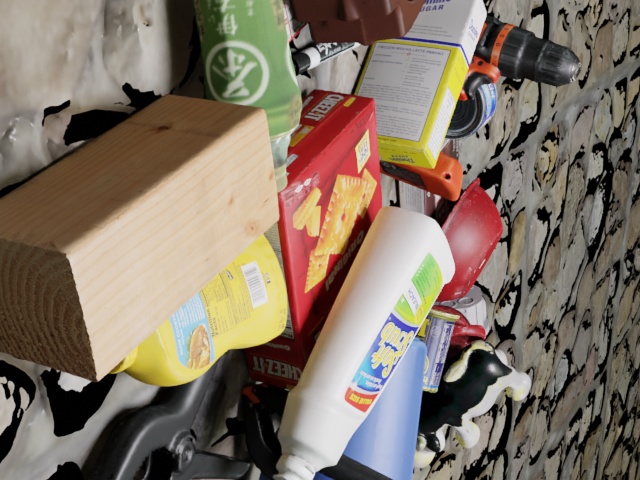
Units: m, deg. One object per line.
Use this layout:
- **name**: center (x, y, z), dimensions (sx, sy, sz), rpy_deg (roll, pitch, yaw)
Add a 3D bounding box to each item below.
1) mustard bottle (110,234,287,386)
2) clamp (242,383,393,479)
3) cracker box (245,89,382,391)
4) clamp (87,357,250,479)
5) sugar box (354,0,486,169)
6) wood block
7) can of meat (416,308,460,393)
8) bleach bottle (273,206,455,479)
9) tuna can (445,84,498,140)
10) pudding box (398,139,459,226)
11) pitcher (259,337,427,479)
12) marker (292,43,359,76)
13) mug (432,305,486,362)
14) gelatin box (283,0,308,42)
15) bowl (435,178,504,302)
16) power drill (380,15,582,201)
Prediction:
- **mustard bottle**: center (-0.102, 0.052, 0.769), dimensions (0.191, 0.058, 0.096), rpy_deg (-24, 100, -53)
- **clamp**: center (-0.003, 0.191, 0.921), dimensions (0.171, 0.120, 0.039), rpy_deg (61, 15, 11)
- **cracker box**: center (-0.006, 0.001, 0.930), dimensions (0.164, 0.072, 0.214), rpy_deg (-48, 140, -44)
- **clamp**: center (-0.114, 0.167, 0.828), dimensions (0.209, 0.036, 0.164), rpy_deg (-47, 137, -49)
- **sugar box**: center (0.090, -0.160, 1.027), dimensions (0.176, 0.093, 0.048), rpy_deg (-68, 152, -18)
- **wood block**: center (-0.120, -0.011, 0.687), dimensions (0.205, 0.091, 0.090), rpy_deg (-44, 137, -47)
- **can of meat**: center (0.085, 0.106, 1.114), dimensions (0.057, 0.102, 0.084), rpy_deg (15, 89, -63)
- **bleach bottle**: center (0.032, 0.098, 0.901), dimensions (0.250, 0.068, 0.102), rpy_deg (-61, 150, -24)
- **tuna can**: center (0.144, -0.151, 1.140), dimensions (0.033, 0.086, 0.086), rpy_deg (-40, 134, -48)
- **pudding box**: center (0.122, -0.056, 1.186), dimensions (0.089, 0.039, 0.113), rpy_deg (-50, 142, -43)
- **pitcher**: center (0.024, 0.205, 1.021), dimensions (0.149, 0.145, 0.243), rpy_deg (48, 52, -83)
- **marker**: center (0.002, -0.165, 0.936), dimensions (0.120, 0.020, 0.020), rpy_deg (-37, 132, -52)
- **mug**: center (0.126, 0.111, 1.183), dimensions (0.081, 0.117, 0.093), rpy_deg (21, 63, -57)
- **gelatin box**: center (-0.041, -0.194, 0.831), dimensions (0.073, 0.030, 0.089), rpy_deg (-55, 144, -40)
- **bowl**: center (0.162, 0.012, 1.211), dimensions (0.162, 0.055, 0.162), rpy_deg (-55, 168, -19)
- **power drill**: center (0.142, -0.136, 1.058), dimensions (0.187, 0.185, 0.057), rpy_deg (-61, 153, -13)
